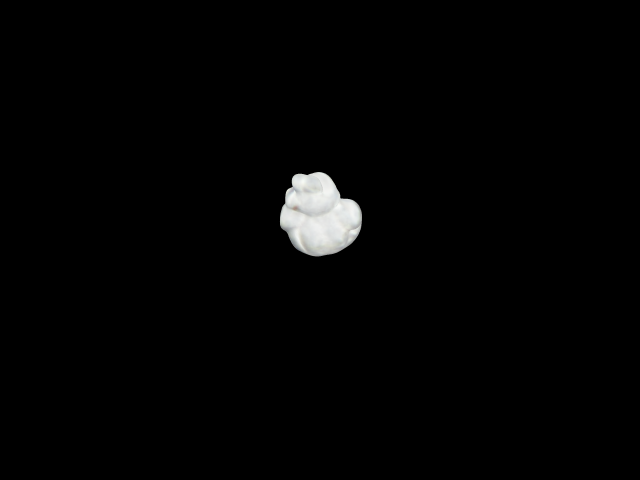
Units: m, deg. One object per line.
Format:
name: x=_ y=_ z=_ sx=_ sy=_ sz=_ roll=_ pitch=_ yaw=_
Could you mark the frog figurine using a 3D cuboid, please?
frog figurine: x=0.003 y=-0.043 z=0.850 sx=0.137 sy=0.124 sz=0.157 roll=7 pitch=-18 yaw=2
